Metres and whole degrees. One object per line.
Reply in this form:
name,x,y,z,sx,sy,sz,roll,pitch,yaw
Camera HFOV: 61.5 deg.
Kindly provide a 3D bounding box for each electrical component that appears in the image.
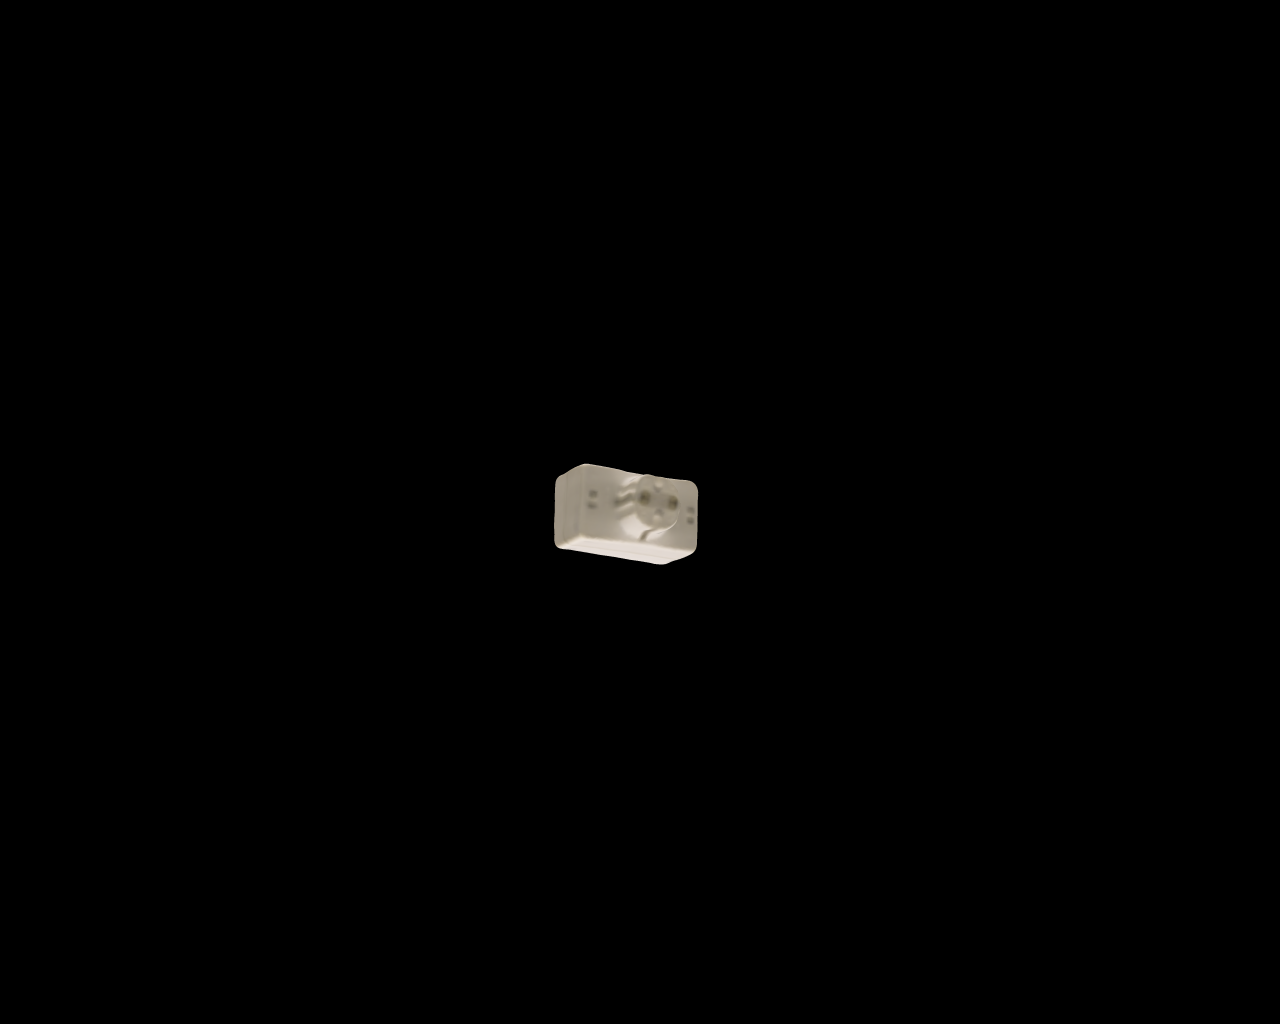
electrical component,0.001,-0.003,0.650,0.083,0.047,0.075,9,-19,-29
